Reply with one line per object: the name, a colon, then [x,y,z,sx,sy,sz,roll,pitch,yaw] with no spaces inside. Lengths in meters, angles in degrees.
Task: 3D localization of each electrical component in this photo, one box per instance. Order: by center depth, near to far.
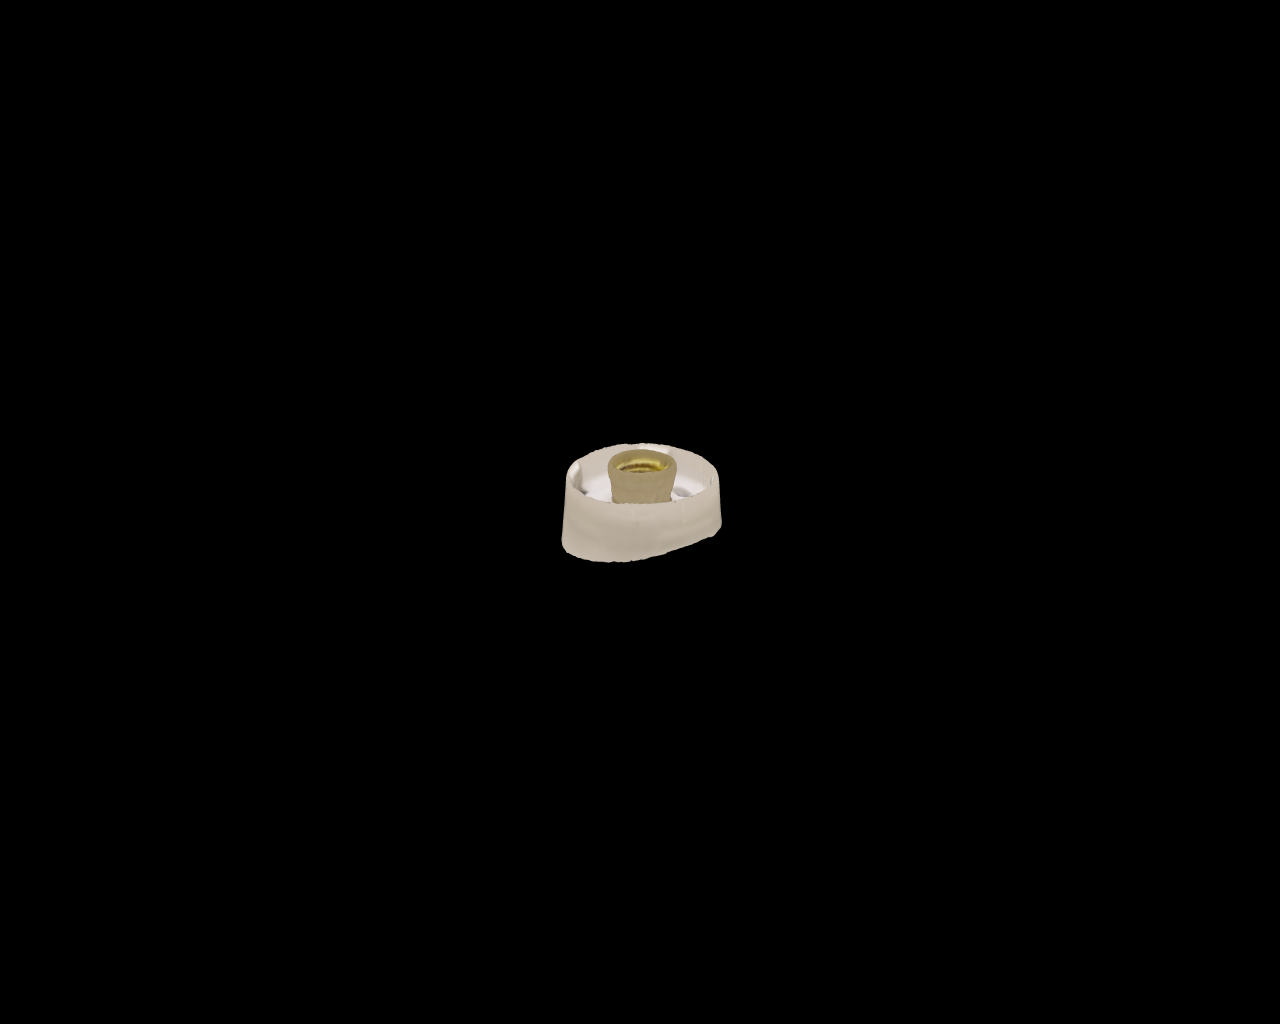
electrical component: [0.001,-0.003,0.650,0.099,0.064,0.099,0,27,0]
